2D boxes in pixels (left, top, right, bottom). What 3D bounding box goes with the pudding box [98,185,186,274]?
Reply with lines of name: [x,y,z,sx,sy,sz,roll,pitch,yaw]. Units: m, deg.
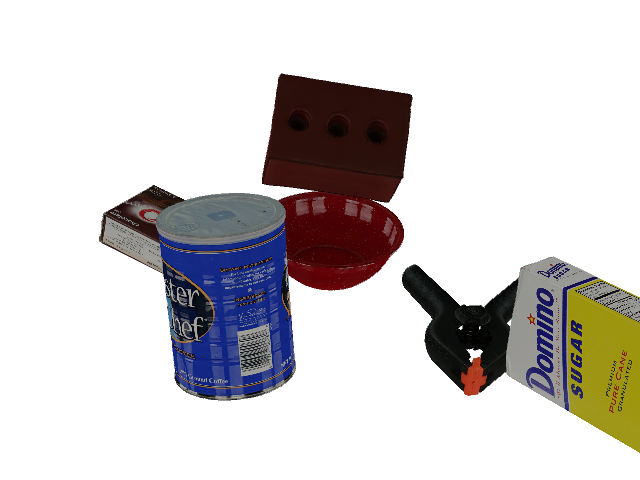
pudding box: [-0.146,-0.005,1.052,0.113,0.039,0.089,23,28,16]

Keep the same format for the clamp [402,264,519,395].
clamp: [0.141,0.073,0.937,0.120,0.039,0.171,-4,33,-2]

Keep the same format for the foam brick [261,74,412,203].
foam brick: [0.008,-0.058,0.613,0.078,0.053,0.051,8,-14,-2]

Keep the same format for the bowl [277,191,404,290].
bowl: [0.010,0.007,1.179,0.162,0.055,0.162,2,32,-2]

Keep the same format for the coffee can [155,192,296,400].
coffee can: [-0.075,0.043,0.866,0.103,0.140,0.103,-3,21,1]

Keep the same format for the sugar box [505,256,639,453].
sugar box: [0.209,0.087,0.737,0.048,0.093,0.176,-16,30,-39]
